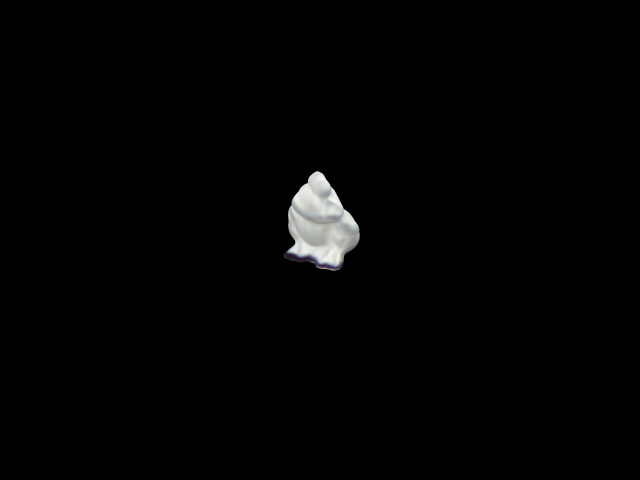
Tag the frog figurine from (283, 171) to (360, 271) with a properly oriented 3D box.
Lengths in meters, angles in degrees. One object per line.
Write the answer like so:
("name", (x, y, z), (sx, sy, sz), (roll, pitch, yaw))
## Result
("frog figurine", (0.003, -0.043, 0.850), (0.123, 0.156, 0.139), (-16, 28, -33))
